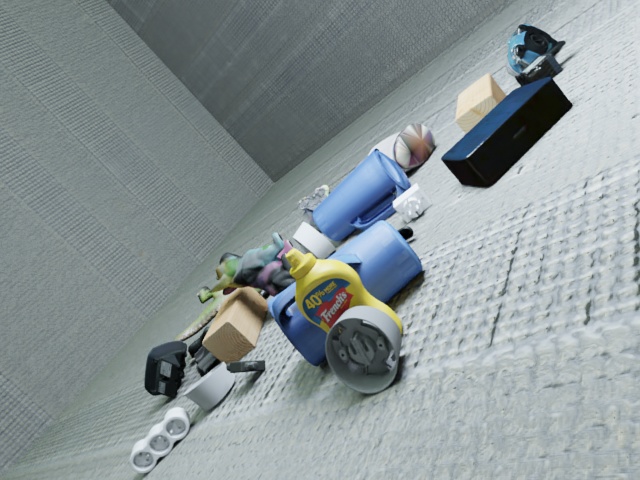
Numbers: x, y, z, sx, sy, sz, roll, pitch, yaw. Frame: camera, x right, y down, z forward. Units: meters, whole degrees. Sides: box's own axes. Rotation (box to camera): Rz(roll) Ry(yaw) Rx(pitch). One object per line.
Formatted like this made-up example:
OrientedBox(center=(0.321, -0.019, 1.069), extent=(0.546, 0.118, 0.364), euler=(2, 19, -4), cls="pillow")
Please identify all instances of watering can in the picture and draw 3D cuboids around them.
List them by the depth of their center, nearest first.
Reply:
OrientedBox(center=(0.179, -0.203, 1.403), extent=(0.353, 0.103, 0.222), euler=(-48, 14, -29), cls="watering can")

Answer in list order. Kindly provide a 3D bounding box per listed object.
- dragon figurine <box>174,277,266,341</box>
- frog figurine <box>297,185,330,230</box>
OrientedBox(center=(-0.231, 0.153, 1.494), extent=(0.240, 0.121, 0.419), euler=(-17, 27, 46), cls="dragon figurine")
OrientedBox(center=(0.005, -0.081, 1.609), extent=(0.139, 0.123, 0.156), euler=(-56, -20, -21), cls="frog figurine")
